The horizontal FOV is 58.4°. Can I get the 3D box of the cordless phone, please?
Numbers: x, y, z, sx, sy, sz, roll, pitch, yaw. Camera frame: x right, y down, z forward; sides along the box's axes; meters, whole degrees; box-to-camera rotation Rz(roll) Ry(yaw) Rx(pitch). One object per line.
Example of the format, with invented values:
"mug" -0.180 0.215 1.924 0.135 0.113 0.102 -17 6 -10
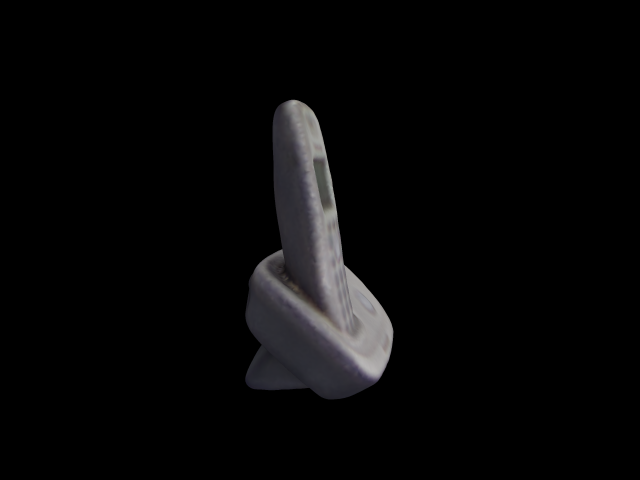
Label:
"cordless phone" 0.004 0.001 0.400 0.094 0.185 0.148 1 7 10
